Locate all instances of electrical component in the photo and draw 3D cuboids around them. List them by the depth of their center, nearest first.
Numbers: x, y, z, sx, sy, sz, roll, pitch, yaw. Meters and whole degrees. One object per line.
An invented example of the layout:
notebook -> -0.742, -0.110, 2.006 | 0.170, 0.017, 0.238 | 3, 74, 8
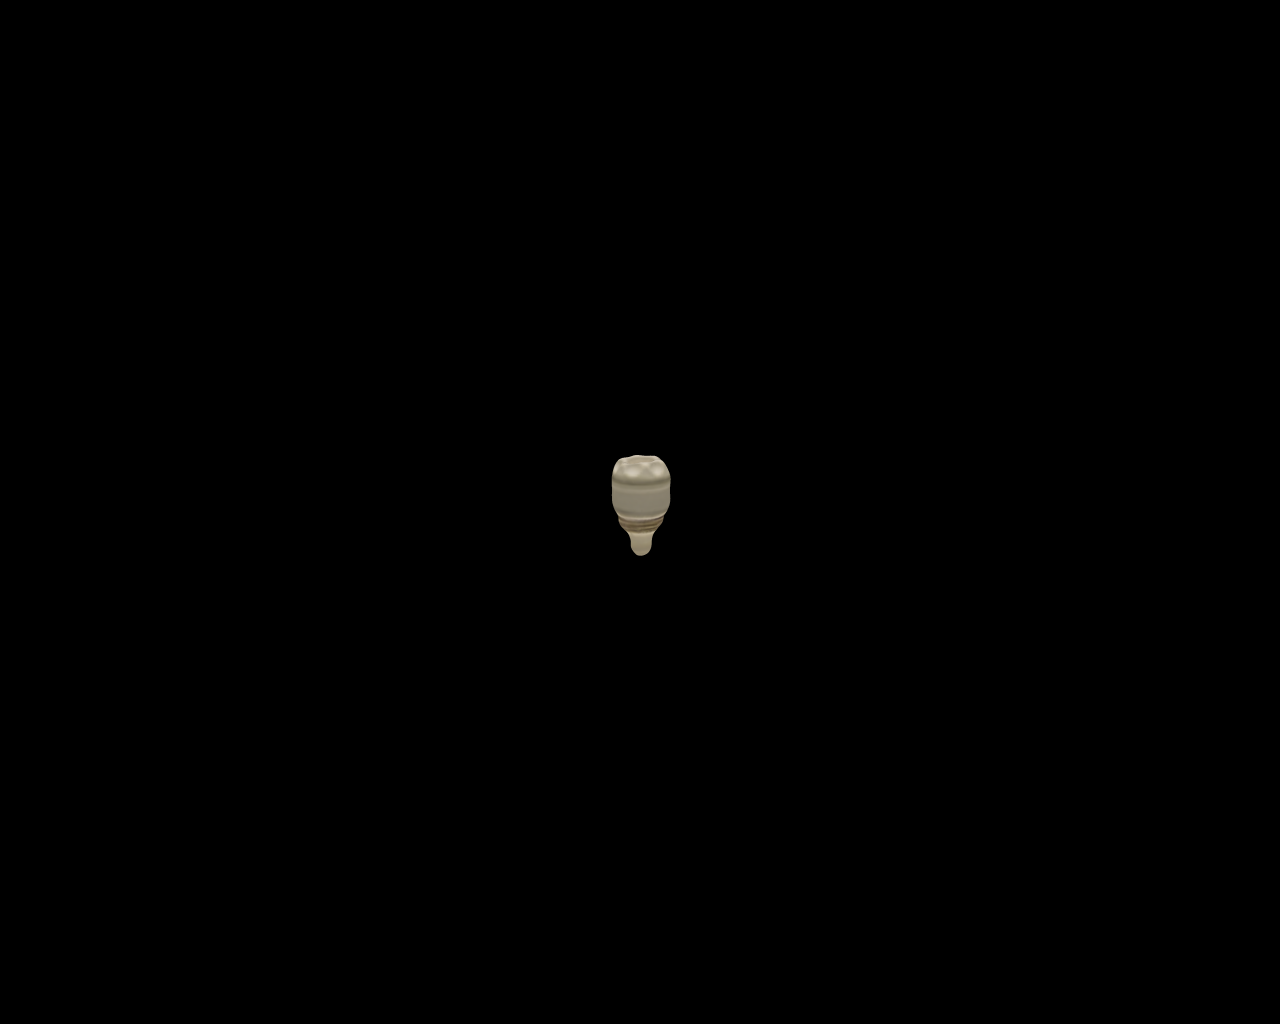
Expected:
electrical component -> 0.001, -0.003, 0.650 | 0.035, 0.061, 0.035 | 0, 15, 0
